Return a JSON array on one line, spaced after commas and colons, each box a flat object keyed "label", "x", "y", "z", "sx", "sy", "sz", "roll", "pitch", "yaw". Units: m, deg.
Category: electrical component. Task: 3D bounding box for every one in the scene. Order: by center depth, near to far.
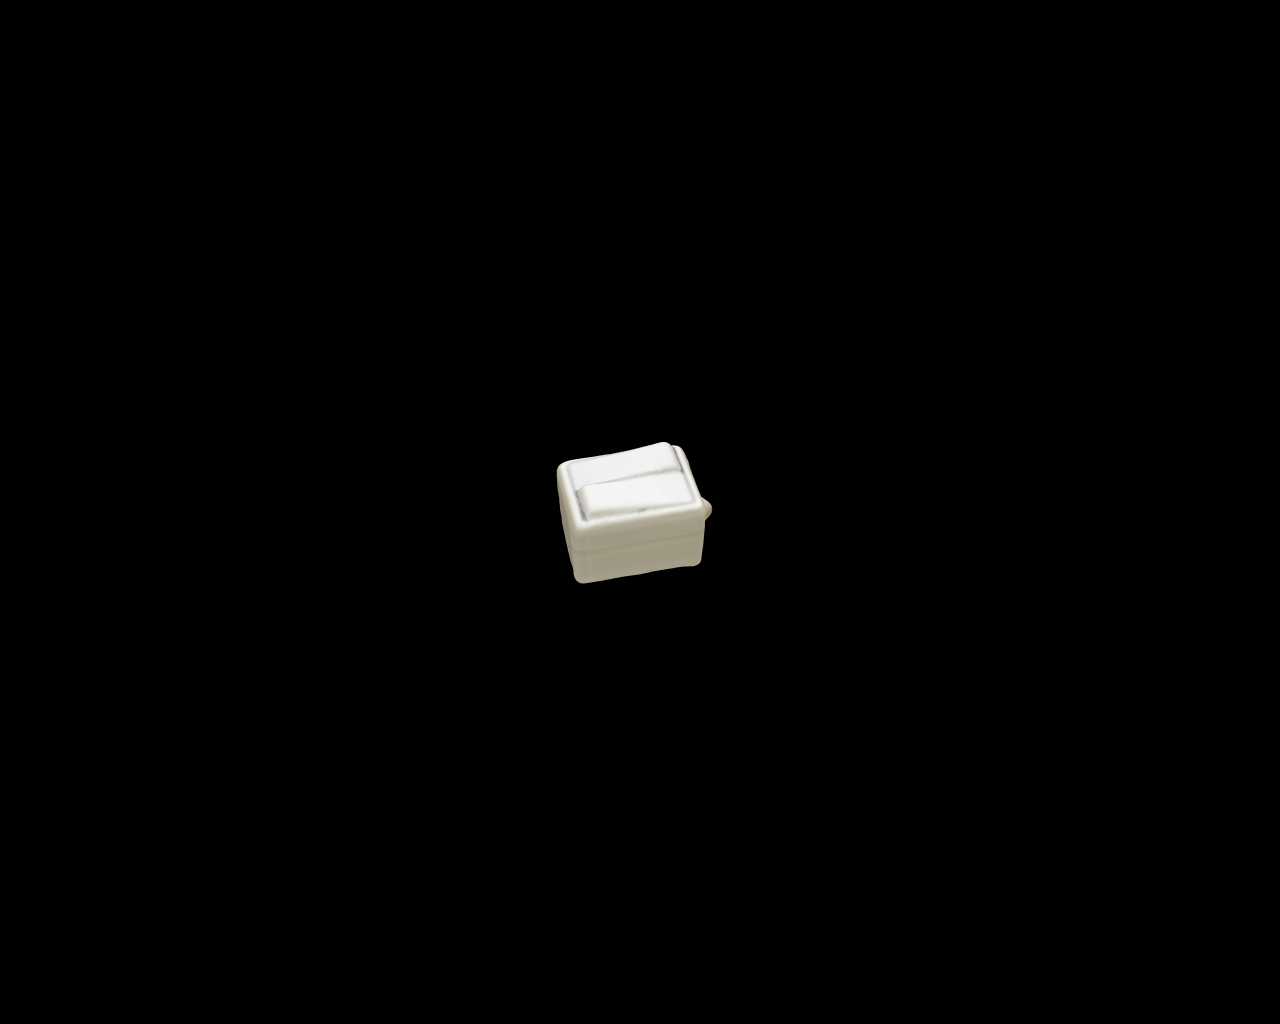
[{"label": "electrical component", "x": 0.001, "y": -0.003, "z": 0.650, "sx": 0.096, "sy": 0.062, "sz": 0.061, "roll": -9, "pitch": -43, "yaw": -8}]
